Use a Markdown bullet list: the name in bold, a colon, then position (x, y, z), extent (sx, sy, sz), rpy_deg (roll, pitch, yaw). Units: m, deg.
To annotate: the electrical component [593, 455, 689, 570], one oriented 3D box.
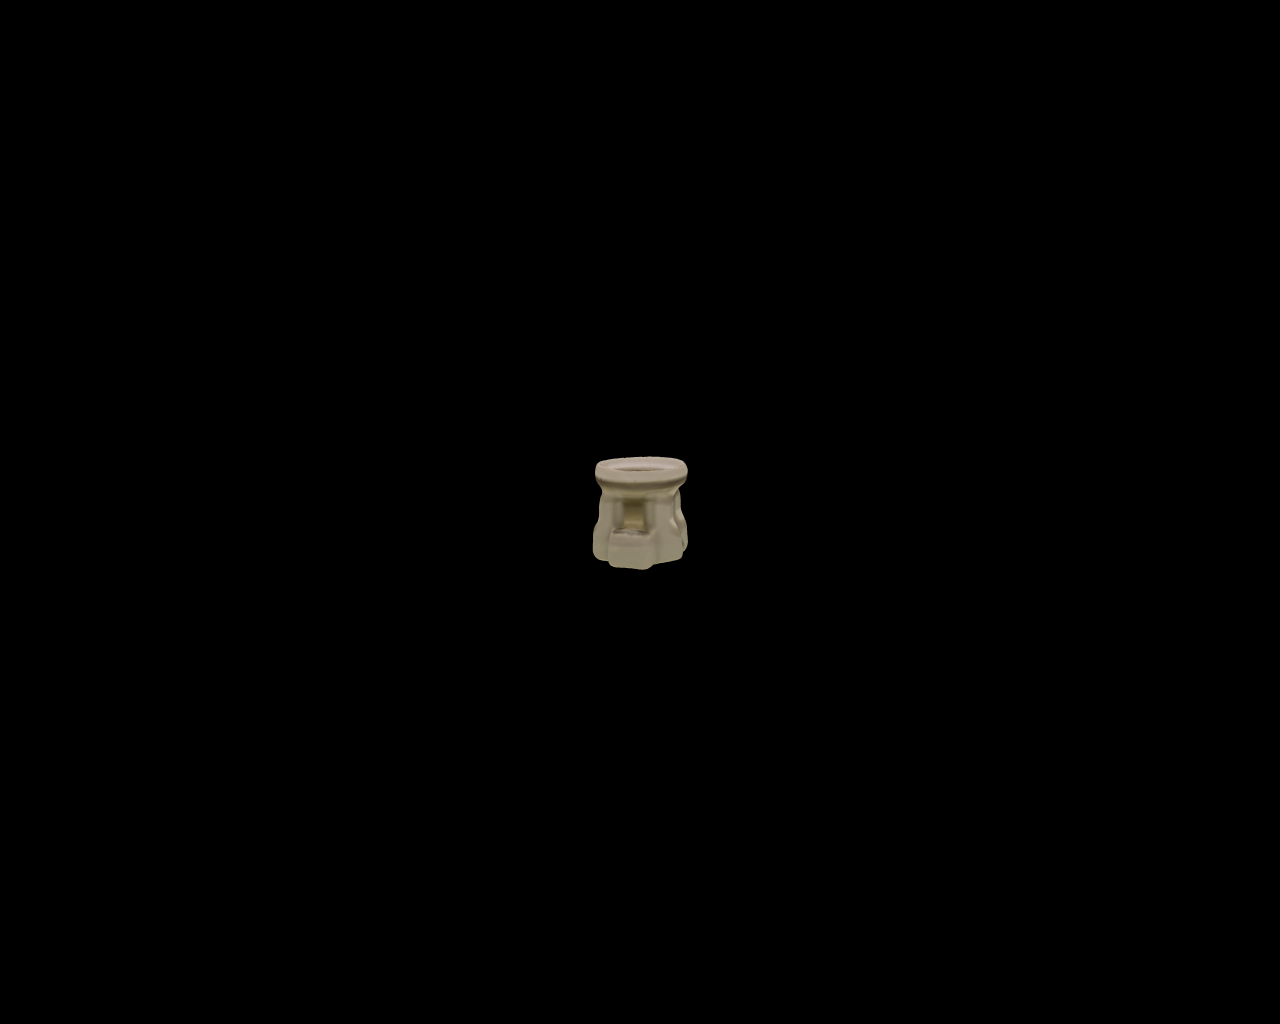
- **electrical component**: position (0.001, -0.003, 0.650), extent (0.058, 0.057, 0.078), rpy_deg (2, 12, 11)
